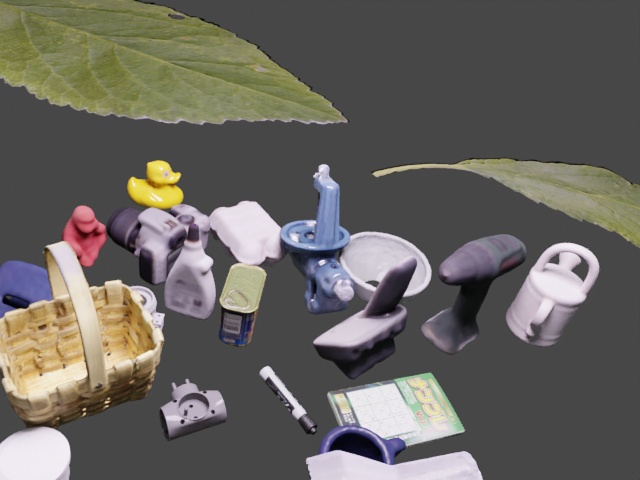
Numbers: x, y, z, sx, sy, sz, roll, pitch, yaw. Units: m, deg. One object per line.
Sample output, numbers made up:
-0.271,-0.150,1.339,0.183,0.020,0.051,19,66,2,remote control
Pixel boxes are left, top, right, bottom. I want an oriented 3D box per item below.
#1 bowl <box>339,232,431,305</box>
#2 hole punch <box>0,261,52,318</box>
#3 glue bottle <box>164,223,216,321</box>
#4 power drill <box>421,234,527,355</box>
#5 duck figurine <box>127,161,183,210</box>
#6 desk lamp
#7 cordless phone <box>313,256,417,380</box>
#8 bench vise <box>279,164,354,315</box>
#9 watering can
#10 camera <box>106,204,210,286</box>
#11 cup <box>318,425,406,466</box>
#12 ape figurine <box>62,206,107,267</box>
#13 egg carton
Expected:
0.108,0.064,1.016,0.167,0.075,0.167,9,38,-7,bowl
-0.414,0.096,0.798,0.108,0.091,0.101,18,38,5,hole punch
-0.193,0.045,0.864,0.078,0.173,0.037,17,38,5,glue bottle
0.240,0.083,0.925,0.230,0.208,0.075,-25,52,-39,power drill
-0.313,-0.112,1.091,0.104,0.086,0.077,7,39,-9,duck figurine
0.073,0.300,0.599,0.203,0.213,0.117,0,40,-18,desk lamp
0.075,0.106,0.863,0.094,0.185,0.148,37,43,27,cordless phone
0.018,0.000,0.948,0.122,0.220,0.206,-21,50,-36,bench vise
0.406,0.081,0.992,0.101,0.194,0.173,15,38,2,watering can
-0.279,-0.017,0.972,0.136,0.101,0.143,27,40,16,camera
0.047,0.286,0.704,0.118,0.095,0.091,-11,44,-29,cup
-0.388,-0.014,0.941,0.076,0.092,0.078,37,44,27,ape figurine
-0.130,-0.007,1.033,0.107,0.069,0.150,-19,49,-35,egg carton
